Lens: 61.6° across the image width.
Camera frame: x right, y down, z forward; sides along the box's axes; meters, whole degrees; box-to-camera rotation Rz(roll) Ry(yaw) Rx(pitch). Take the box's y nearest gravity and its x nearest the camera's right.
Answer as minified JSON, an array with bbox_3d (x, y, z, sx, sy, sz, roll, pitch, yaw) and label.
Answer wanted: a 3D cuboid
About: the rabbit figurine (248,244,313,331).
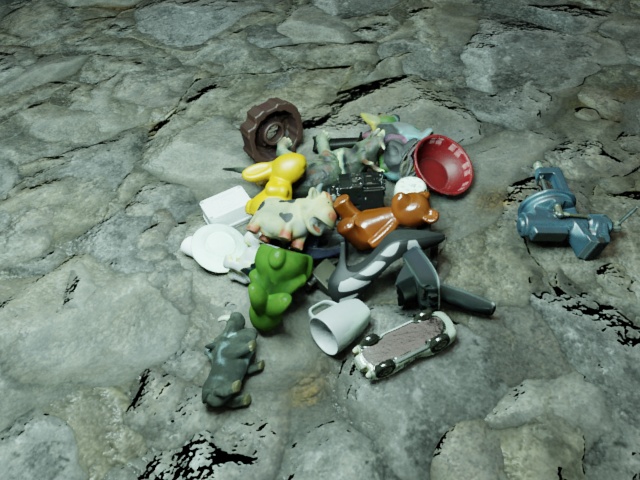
[{"bbox_3d":[-0.085,0.102,1.046,0.121,0.159,0.170,15,91,-3],"label":"rabbit figurine"}]

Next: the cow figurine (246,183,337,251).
[{"bbox_3d":[-0.046,-0.048,1.084,0.195,0.085,0.127,8,71,40],"label":"cow figurine"}]

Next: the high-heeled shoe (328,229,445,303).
[{"bbox_3d":[0.137,0.060,1.087,0.249,0.145,0.086,-6,16,-6],"label":"high-heeled shoe"}]

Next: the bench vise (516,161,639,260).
[{"bbox_3d":[0.524,-0.077,1.159,0.224,0.128,0.241,-5,54,5],"label":"bench vise"}]

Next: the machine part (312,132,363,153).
[{"bbox_3d":[0.048,-0.264,1.456,0.139,0.039,0.084,-5,38,5],"label":"machine part"}]

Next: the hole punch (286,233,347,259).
[{"bbox_3d":[-0.002,-0.004,1.171,0.116,0.092,0.142,-33,14,17],"label":"hole punch"}]

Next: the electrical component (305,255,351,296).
[{"bbox_3d":[0.011,0.075,1.138,0.078,0.045,0.102,40,61,3],"label":"electrical component"}]

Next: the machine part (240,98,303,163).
[{"bbox_3d":[-0.126,-0.284,1.408,0.179,0.179,0.056,-31,49,-20],"label":"machine part"}]

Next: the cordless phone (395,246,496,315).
[{"bbox_3d":[0.242,0.094,1.018,0.184,0.146,0.089,17,64,20],"label":"cordless phone"}]

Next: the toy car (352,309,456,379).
[{"bbox_3d":[0.157,0.193,0.998,0.202,0.056,0.074,-22,55,-12],"label":"toy car"}]

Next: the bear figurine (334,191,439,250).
[{"bbox_3d":[0.142,-0.058,1.153,0.196,0.131,0.120,-27,41,20],"label":"bear figurine"}]

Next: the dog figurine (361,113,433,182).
[{"bbox_3d":[0.172,-0.251,1.383,0.191,0.108,0.219,-40,50,-23],"label":"dog figurine"}]

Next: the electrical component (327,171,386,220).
[{"bbox_3d":[0.084,-0.095,1.237,0.134,0.114,0.058,-6,42,2],"label":"electrical component"}]

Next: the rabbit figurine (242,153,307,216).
[{"bbox_3d":[-0.093,-0.122,1.237,0.163,0.122,0.173,23,92,23],"label":"rabbit figurine"}]

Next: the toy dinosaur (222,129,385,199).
[{"bbox_3d":[-0.029,-0.161,1.321,0.405,0.131,0.192,-17,46,0],"label":"toy dinosaur"}]

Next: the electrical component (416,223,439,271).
[{"bbox_3d":[0.218,0.018,1.159,0.075,0.047,0.119,2,47,8],"label":"electrical component"}]

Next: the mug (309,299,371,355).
[{"bbox_3d":[0.038,0.155,1.039,0.107,0.080,0.110,-25,42,-31],"label":"mug"}]

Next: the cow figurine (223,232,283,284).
[{"bbox_3d":[-0.127,0.028,1.178,0.098,0.068,0.167,18,49,25],"label":"cow figurine"}]

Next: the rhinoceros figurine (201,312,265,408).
[{"bbox_3d":[-0.166,0.223,1.006,0.112,0.073,0.190,-5,47,18],"label":"rhinoceros figurine"}]
